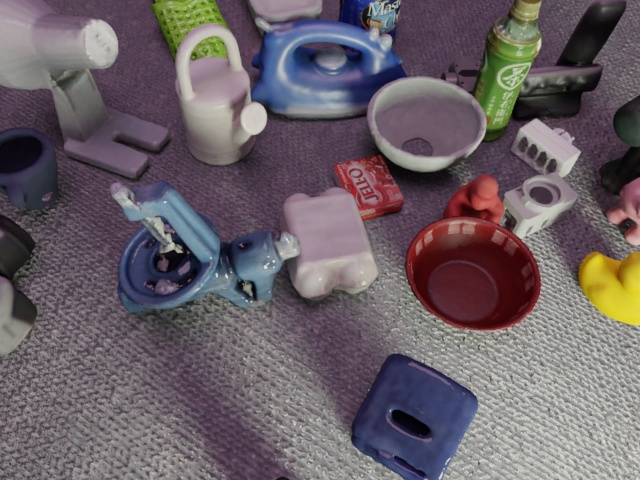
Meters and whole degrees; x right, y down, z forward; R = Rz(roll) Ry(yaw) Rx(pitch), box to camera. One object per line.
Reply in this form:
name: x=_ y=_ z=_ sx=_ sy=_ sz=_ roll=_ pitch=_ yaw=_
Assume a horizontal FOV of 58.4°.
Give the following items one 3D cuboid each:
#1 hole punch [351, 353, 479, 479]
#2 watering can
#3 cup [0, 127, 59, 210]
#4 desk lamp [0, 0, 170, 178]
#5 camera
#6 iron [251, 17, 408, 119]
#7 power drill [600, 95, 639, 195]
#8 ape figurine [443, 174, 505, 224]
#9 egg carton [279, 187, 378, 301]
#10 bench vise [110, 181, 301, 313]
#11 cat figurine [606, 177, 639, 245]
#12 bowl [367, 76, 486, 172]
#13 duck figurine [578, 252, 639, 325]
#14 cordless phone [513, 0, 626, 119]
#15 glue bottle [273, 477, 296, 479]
hole punch: x=0.095 y=0.186 z=0.585 sx=0.108 sy=0.091 sz=0.101 roll=27 pitch=59 yaw=15
watering can: x=-0.136 y=-0.198 z=0.769 sx=0.172 sy=0.194 sz=0.101 roll=23 pitch=58 yaw=13
cup: x=-0.375 y=-0.073 z=0.736 sx=0.092 sy=0.095 sz=0.117 roll=-13 pitch=58 yaw=-11
desk lamp: x=-0.325 y=-0.212 z=0.760 sx=0.203 sy=0.213 sz=0.118 roll=19 pitch=58 yaw=11
camera: x=-0.390 y=0.038 z=0.658 sx=0.143 sy=0.101 sz=0.137 roll=24 pitch=59 yaw=14
iron: x=0.022 y=-0.270 z=0.856 sx=0.258 sy=0.141 sz=0.118 roll=-1 pitch=56 yaw=-3
power drill: x=0.471 y=-0.152 z=0.755 sx=0.230 sy=0.208 sz=0.075 roll=-22 pitch=60 yaw=-16
ape figurine: x=0.204 y=-0.049 z=0.745 sx=0.077 sy=0.092 sz=0.076 roll=9 pitch=56 yaw=4
egg carton: x=0.007 y=0.003 z=0.717 sx=0.107 sy=0.069 sz=0.150 roll=-10 pitch=57 yaw=-9
bench vise: x=-0.133 y=-0.004 z=0.625 sx=0.208 sy=0.220 sz=0.121 roll=-23 pitch=60 yaw=-16
cat figurine: x=0.437 y=-0.053 z=0.742 sx=0.128 sy=0.118 sz=0.067 roll=-19 pitch=59 yaw=-14
bowl: x=0.148 y=-0.154 z=0.823 sx=0.167 sy=0.075 sz=0.167 roll=1 pitch=56 yaw=-1
duck figurine: x=0.373 y=0.045 z=0.693 sx=0.078 sy=0.086 sz=0.104 roll=-37 pitch=65 yaw=-23
cordless phone: x=0.353 y=-0.277 z=0.847 sx=0.147 sy=0.185 sz=0.094 roll=-10 pitch=57 yaw=-9
glue bottle: x=-0.029 y=0.231 z=0.500 sx=0.078 sy=0.173 sz=0.037 roll=6 pitch=56 yaw=2
